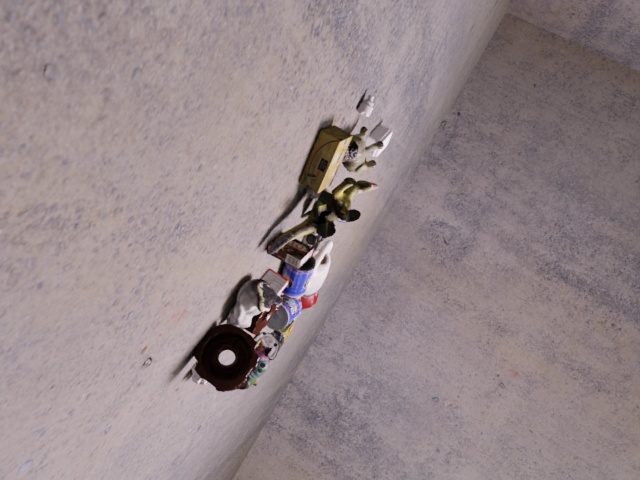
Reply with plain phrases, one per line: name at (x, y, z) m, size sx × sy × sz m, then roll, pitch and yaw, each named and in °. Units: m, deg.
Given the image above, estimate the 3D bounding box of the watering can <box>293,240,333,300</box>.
watering can at (-0.040, 0.146, 2.007) m, size 0.355 × 0.104 × 0.219 m, roll -57°, pitch 170°, yaw -42°

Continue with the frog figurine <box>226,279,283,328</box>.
frog figurine at (-0.210, 0.184, 1.485) m, size 0.158 × 0.122 × 0.140 m, roll -25°, pitch -167°, yaw 25°

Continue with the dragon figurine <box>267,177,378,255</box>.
dragon figurine at (0.005, -0.078, 1.555) m, size 0.412 × 0.122 × 0.242 m, roll -30°, pitch -175°, yaw -9°
